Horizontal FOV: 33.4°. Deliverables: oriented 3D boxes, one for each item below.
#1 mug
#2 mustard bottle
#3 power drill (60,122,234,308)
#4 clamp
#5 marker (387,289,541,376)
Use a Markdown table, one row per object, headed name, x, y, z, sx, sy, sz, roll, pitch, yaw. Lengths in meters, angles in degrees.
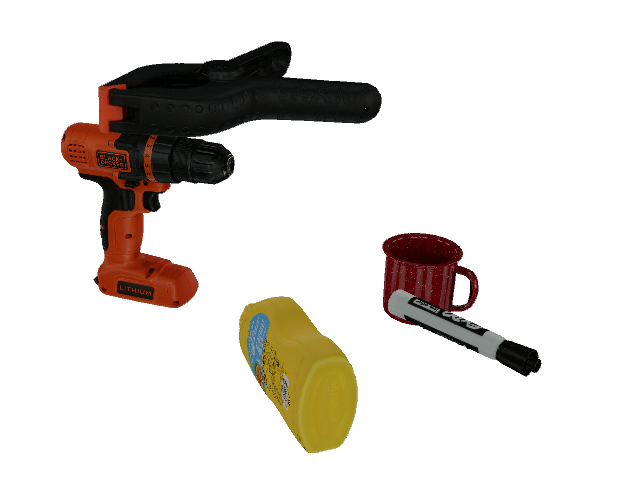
| name | x | y | z | sx | sy | sz | roll | pitch | yaw |
| --- | --- | --- | --- | --- | --- | --- | --- | --- | --- |
| mug | 0.126 | 0.049 | 1.238 | 0.117 | 0.081 | 0.093 | 12 | 25 | 20 |
| mustard bottle | -0.031 | 0.106 | 0.981 | 0.058 | 0.096 | 0.192 | -9 | 26 | -22 |
| power drill | -0.169 | -0.026 | 1.083 | 0.185 | 0.188 | 0.057 | 10 | 29 | 20 |
| clamp | -0.061 | -0.096 | 0.671 | 0.171 | 0.039 | 0.120 | -6 | 22 | -24 |
| marker | 0.098 | 0.063 | 0.735 | 0.121 | 0.020 | 0.020 | 24 | 15 | 37 |
